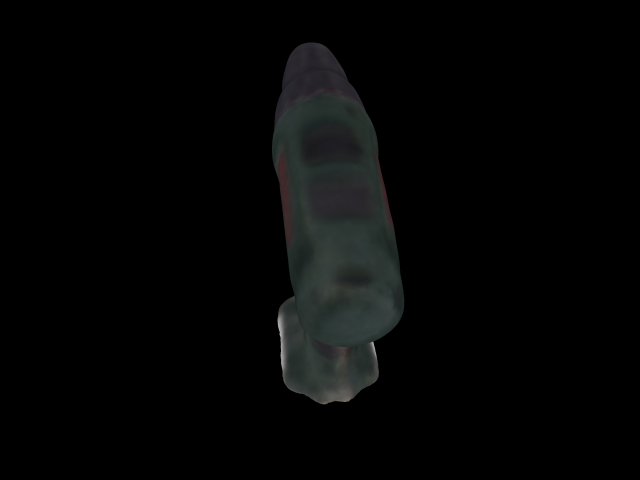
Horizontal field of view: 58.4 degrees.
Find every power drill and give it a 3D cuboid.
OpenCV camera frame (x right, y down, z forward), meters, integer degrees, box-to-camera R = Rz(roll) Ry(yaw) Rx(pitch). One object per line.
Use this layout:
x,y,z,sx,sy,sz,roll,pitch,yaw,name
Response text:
0.004,0.001,0.400,0.075,0.208,0.229,-5,40,-6,power drill
